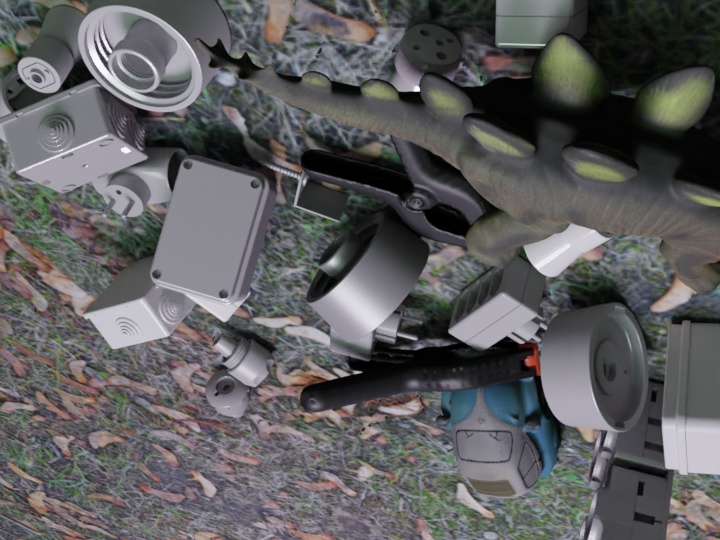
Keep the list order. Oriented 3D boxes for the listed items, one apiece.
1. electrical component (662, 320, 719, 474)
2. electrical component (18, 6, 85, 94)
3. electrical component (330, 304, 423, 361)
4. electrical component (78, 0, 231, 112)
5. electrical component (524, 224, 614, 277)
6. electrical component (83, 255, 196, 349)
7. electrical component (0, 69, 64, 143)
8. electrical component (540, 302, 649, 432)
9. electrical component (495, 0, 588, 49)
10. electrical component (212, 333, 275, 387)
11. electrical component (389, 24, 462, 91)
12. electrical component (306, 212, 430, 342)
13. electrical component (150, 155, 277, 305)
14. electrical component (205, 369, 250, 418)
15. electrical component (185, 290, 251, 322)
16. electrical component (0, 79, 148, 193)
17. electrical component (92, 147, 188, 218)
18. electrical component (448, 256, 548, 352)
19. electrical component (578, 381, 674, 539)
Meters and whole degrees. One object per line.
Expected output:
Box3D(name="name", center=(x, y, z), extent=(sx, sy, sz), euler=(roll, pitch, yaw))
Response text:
Box3D(name="electrical component", center=(0.284, 0.106, 0.892), extent=(0.057, 0.113, 0.078), euler=(1, 138, 20))
Box3D(name="electrical component", center=(-0.238, -0.169, 0.838), extent=(0.044, 0.065, 0.044), euler=(11, 140, 9))
Box3D(name="electrical component", center=(0.018, 0.045, 0.980), extent=(0.077, 0.065, 0.047), euler=(14, 142, 8))
Box3D(name="electrical component", center=(-0.158, -0.167, 0.806), extent=(0.108, 0.060, 0.108), euler=(13, 142, 10))
Box3D(name="electrical component", center=(0.167, -0.028, 0.844), extent=(0.044, 0.044, 0.065), euler=(37, 135, -20))
Box3D(name="electrical component", center=(-0.203, 0.028, 1.036), extent=(0.100, 0.099, 0.048), euler=(-14, 118, 37))
Box3D(name="electrical component", center=(-0.282, -0.136, 0.909), extent=(0.055, 0.055, 0.047), euler=(35, 144, -18))
Box3D(name="electrical component", center=(0.194, 0.083, 0.915), extent=(0.060, 0.108, 0.108), euler=(-7, 135, 40))
Box3D(name="electrical component", center=(0.114, -0.180, 0.668), extent=(0.047, 0.066, 0.076), euler=(5, 111, 19))
Box3D(name="electrical component", center=(-0.124, 0.090, 1.119), extent=(0.062, 0.043, 0.043), euler=(38, 139, -18))
Box3D(name="electrical component", center=(0.044, -0.139, 0.760), extent=(0.045, 0.045, 0.055), euler=(21, 142, 0))
Box3D(name="electrical component", center=(0.000, 0.000, 0.904), extent=(0.060, 0.108, 0.108), euler=(40, 139, -14))
Box3D(name="electrical component", center=(-0.123, -0.033, 0.904), extent=(0.078, 0.113, 0.057), euler=(16, -179, 6))
Box3D(name="electrical component", center=(-0.142, 0.142, 1.191), extent=(0.048, 0.048, 0.062), euler=(9, 148, 15))
Box3D(name="electrical component", center=(-0.119, -0.008, 0.980), extent=(0.047, 0.083, 0.075), euler=(38, 101, -20))
Box3D(name="electrical component", center=(-0.228, -0.105, 0.868), extent=(0.100, 0.048, 0.100), euler=(-21, 170, 6))
Box3D(name="electrical component", center=(-0.195, -0.073, 0.924), extent=(0.077, 0.079, 0.043), euler=(4, 137, 21))
Box3D(name="electrical component", center=(0.134, 0.039, 0.934), extent=(0.076, 0.047, 0.083), euler=(32, 141, -14))
Box3D(name="electrical component", center=(0.240, 0.201, 0.968), extent=(0.060, 0.186, 0.105), euler=(13, 142, 10))
